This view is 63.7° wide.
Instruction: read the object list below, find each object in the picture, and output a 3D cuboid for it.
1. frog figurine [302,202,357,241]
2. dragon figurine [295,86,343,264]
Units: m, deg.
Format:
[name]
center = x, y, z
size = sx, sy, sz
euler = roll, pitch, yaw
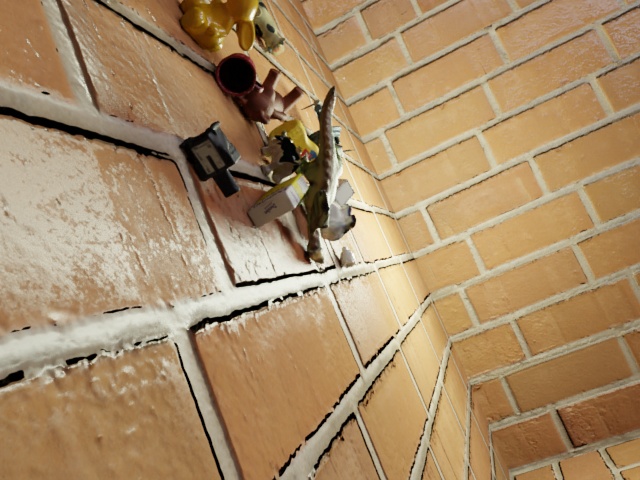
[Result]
[frog figurine]
center = 0.004, -0.070, 1.396
size = 0.120, 0.159, 0.141
euler = -54, 23, 41
[dragon figurine]
center = 0.009, -0.124, 1.192
size = 0.248, 0.122, 0.401
euler = -102, 16, -55
